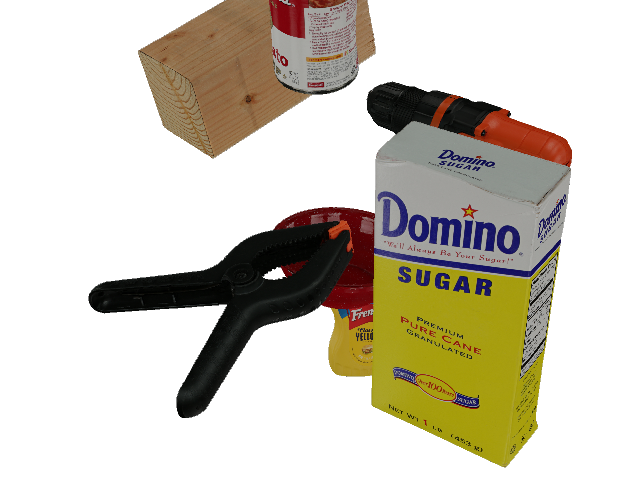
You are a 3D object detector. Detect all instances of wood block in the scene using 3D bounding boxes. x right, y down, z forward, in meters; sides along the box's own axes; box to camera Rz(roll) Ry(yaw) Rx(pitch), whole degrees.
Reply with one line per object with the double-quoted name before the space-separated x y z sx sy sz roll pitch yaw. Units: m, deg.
"wood block" -0.056 -0.180 1.019 0.205 0.091 0.090 -36 46 -23

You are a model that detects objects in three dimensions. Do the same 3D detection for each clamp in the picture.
"clamp" -0.069 0.038 0.836 0.209 0.036 0.165 -33 45 -26

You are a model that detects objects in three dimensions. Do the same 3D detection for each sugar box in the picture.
"sugar box" 0.075 0.032 0.574 0.093 0.176 0.048 20 42 29

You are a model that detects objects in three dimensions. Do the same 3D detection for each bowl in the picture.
"bowl" 0.023 0.026 1.161 0.162 0.055 0.162 3 33 -2

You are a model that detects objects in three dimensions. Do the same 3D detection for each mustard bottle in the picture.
"mustard bottle" 0.060 0.087 1.438 0.096 0.192 0.058 -3 21 -8

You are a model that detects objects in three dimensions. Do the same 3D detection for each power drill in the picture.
"power drill" 0.113 -0.033 0.909 0.185 0.188 0.057 25 41 30

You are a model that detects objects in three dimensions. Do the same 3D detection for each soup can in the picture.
"soup can" -0.004 -0.169 0.792 0.068 0.102 0.068 -1 44 1
